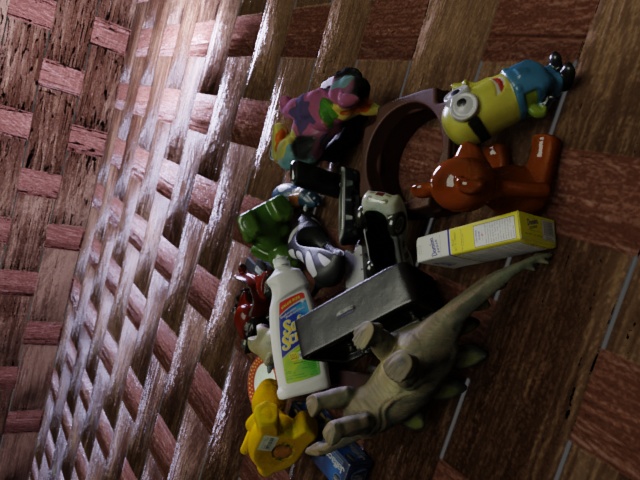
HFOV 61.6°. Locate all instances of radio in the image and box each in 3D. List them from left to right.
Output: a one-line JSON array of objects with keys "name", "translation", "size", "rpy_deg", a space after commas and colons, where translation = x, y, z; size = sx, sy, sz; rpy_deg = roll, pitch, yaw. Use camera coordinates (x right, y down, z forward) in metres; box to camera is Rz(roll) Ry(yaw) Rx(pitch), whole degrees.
[{"name": "radio", "translation": [0.083, 0.127, 0.880], "size": [0.230, 0.131, 0.073], "rpy_deg": [-32, 57, 28]}]

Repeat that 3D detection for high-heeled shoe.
[{"name": "high-heeled shoe", "translation": [-0.002, -0.003, 1.053], "size": [0.145, 0.086, 0.249], "rpy_deg": [117, 152, -44]}]

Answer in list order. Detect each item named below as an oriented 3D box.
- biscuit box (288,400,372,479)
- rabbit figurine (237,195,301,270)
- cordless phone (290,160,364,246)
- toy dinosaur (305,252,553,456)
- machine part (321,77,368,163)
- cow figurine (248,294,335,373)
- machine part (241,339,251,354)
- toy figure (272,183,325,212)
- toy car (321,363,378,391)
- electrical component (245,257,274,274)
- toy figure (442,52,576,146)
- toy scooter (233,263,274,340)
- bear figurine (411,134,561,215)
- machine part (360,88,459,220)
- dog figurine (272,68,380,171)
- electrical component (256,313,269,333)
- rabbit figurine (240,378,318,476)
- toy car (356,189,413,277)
[{"name": "biscuit box", "translation": [0.012, 0.378, 1.002], "size": [0.203, 0.059, 0.062], "rpy_deg": [30, 106, 51]}, {"name": "rabbit figurine", "translation": [-0.110, 0.006, 1.195], "size": [0.170, 0.121, 0.159], "rpy_deg": [62, 158, -4]}, {"name": "cordless phone", "translation": [0.019, -0.071, 0.999], "size": [0.089, 0.184, 0.146], "rpy_deg": [-10, 74, 46]}, {"name": "toy dinosaur", "translation": [0.136, 0.177, 0.774], "size": [0.471, 0.198, 0.105], "rpy_deg": [-50, 47, 23]}, {"name": "machine part", "translation": [0.027, -0.252, 1.137], "size": [0.179, 0.056, 0.179], "rpy_deg": [-17, 68, 48]}, {"name": "cow figurine", "translation": [-0.054, 0.188, 1.072], "size": [0.195, 0.085, 0.127], "rpy_deg": [-16, 80, 17]}, {"name": "machine part", "translation": [-0.144, 0.233, 1.261], "size": [0.139, 0.039, 0.084], "rpy_deg": [0, 73, 54]}, {"name": "toy figure", "translation": [-0.053, -0.096, 1.197], "size": [0.155, 0.057, 0.064], "rpy_deg": [9, 69, 55]}, {"name": "toy car", "translation": [0.066, 0.263, 0.966], "size": [0.202, 0.053, 0.089], "rpy_deg": [-12, 66, 55]}, {"name": "electrical component", "translation": [-0.134, 0.082, 1.272], "size": [0.119, 0.047, 0.074], "rpy_deg": [33, 108, 51]}, {"name": "toy figure", "translation": [0.262, -0.194, 0.759], "size": [0.180, 0.089, 0.082], "rpy_deg": [-20, 23, 8]}, {"name": "toy scooter", "translation": [-0.153, 0.128, 1.194], "size": [0.135, 0.075, 0.183], "rpy_deg": [39, 118, 34]}, {"name": "bear figurine", "translation": [0.225, -0.093, 0.728], "size": [0.120, 0.196, 0.132], "rpy_deg": [-4, 77, 55]}, {"name": "machine part", "translation": [0.165, -0.138, 0.907], "size": [0.202, 0.087, 0.201], "rpy_deg": [-5, 78, 50]}, {"name": "dog figurine", "translation": [0.015, -0.222, 1.018], "size": [0.219, 0.108, 0.191], "rpy_deg": [4, 83, 48]}, {"name": "electrical component", "translation": [-0.094, 0.215, 1.156], "size": [0.045, 0.102, 0.078], "rpy_deg": [-16, 44, 50]}, {"name": "rabbit figurine", "translation": [-0.087, 0.346, 1.022], "size": [0.173, 0.122, 0.162], "rpy_deg": [-116, 37, -56]}, {"name": "toy car", "translation": [0.111, 0.007, 0.893], "size": [0.074, 0.056, 0.201], "rpy_deg": [15, 136, 32]}]
